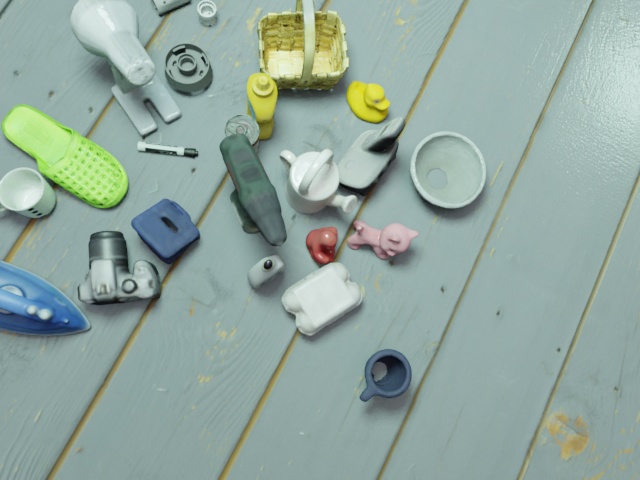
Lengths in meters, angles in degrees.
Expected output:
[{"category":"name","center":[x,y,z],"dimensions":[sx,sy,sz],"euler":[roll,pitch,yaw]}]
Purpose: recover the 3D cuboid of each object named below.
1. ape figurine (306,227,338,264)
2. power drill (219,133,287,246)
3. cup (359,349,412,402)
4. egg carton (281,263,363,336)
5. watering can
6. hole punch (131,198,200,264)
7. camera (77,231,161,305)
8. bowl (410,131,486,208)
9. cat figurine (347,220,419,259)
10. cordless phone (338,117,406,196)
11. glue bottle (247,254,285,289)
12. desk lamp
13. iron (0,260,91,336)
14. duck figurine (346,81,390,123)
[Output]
[{"category":"ape figurine","center":[0.011,0.004,1.156],"dimensions":[0.076,0.092,0.078],"euler":[39,77,0]},{"category":"power drill","center":[-0.124,-0.080,1.091],"dimensions":[0.076,0.208,0.229],"euler":[-24,84,-11]},{"category":"cup","center":[0.116,0.270,1.123],"dimensions":[0.118,0.095,0.091],"euler":[-43,88,-13]},{"category":"egg carton","center":[0.004,0.115,1.147],"dimensions":[0.150,0.069,0.107],"euler":[-32,86,-12]},{"category":"watering can","center":[-0.004,-0.118,1.123],"dimensions":[0.173,0.194,0.101],"euler":[18,78,-5]},{"category":"hole punch","center":[-0.299,-0.023,1.116],"dimensions":[0.108,0.091,0.101],"euler":[45,77,1]},{"category":"camera","center":[-0.384,0.051,1.086],"dimensions":[0.143,0.100,0.137],"euler":[-6,81,-9]},{"category":"bowl","center":[0.264,-0.143,1.227],"dimensions":[0.167,0.074,0.167],"euler":[1,80,-8]},{"category":"cat figurine","center":[0.128,-0.006,1.162],"dimensions":[0.128,0.117,0.067],"euler":[17,78,-5]},{"category":"cordless phone","center":[0.104,-0.175,1.153],"dimensions":[0.094,0.185,0.148],"euler":[33,77,-1]},{"category":"glue bottle","center":[-0.100,0.054,1.089],"dimensions":[0.078,0.173,0.037],"euler":[-32,86,-12]},{"category":"desk lamp","center":[-0.365,-0.339,1.099],"dimensions":[0.118,0.213,0.203],"euler":[-34,86,-12]},{"category":"iron","center":[-0.551,0.109,1.030],"dimensions":[0.258,0.141,0.119],"euler":[21,78,-4]},{"category":"duck figurine","center":[0.108,-0.308,1.228],"dimensions":[0.104,0.086,0.077],"euler":[41,77,1]}]
